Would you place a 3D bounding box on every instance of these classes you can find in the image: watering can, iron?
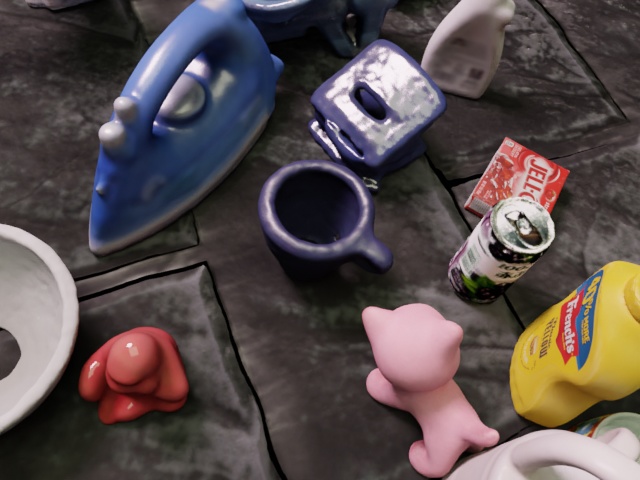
[{"bbox_3d":[0.140,0.174,0.345,0.101,0.194,0.173,30,62,8],"label":"watering can"},{"bbox_3d":[-0.127,-0.117,0.492,0.118,0.141,0.258,25,61,6],"label":"iron"}]

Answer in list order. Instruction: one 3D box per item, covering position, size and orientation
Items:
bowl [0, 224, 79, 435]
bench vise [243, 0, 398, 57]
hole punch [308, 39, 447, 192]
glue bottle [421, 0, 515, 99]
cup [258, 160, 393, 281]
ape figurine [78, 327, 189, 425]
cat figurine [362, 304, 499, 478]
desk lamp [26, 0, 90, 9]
[{"bbox_3d":[-0.252,0.074,0.410,0.167,0.075,0.167,4,62,-6],"label":"bowl"},{"bbox_3d":[-0.003,-0.288,0.558,0.208,0.220,0.121,-18,66,-17],"label":"bench vise"},{"bbox_3d":[0.052,-0.120,0.549,0.101,0.091,0.108,-32,71,-22],"label":"hole punch"},{"bbox_3d":[0.157,-0.218,0.570,0.078,0.173,0.037,17,61,2],"label":"glue bottle"},{"bbox_3d":[0.004,0.002,0.475,0.117,0.095,0.092,35,63,11],"label":"cup"},{"bbox_3d":[-0.130,0.092,0.408,0.077,0.092,0.076,24,61,5],"label":"ape figurine"},{"bbox_3d":[0.081,0.101,0.420,0.067,0.118,0.127,-28,69,-21],"label":"cat figurine"},{"bbox_3d":[-0.271,-0.331,0.545,0.118,0.213,0.203,-22,67,-18],"label":"desk lamp"}]
